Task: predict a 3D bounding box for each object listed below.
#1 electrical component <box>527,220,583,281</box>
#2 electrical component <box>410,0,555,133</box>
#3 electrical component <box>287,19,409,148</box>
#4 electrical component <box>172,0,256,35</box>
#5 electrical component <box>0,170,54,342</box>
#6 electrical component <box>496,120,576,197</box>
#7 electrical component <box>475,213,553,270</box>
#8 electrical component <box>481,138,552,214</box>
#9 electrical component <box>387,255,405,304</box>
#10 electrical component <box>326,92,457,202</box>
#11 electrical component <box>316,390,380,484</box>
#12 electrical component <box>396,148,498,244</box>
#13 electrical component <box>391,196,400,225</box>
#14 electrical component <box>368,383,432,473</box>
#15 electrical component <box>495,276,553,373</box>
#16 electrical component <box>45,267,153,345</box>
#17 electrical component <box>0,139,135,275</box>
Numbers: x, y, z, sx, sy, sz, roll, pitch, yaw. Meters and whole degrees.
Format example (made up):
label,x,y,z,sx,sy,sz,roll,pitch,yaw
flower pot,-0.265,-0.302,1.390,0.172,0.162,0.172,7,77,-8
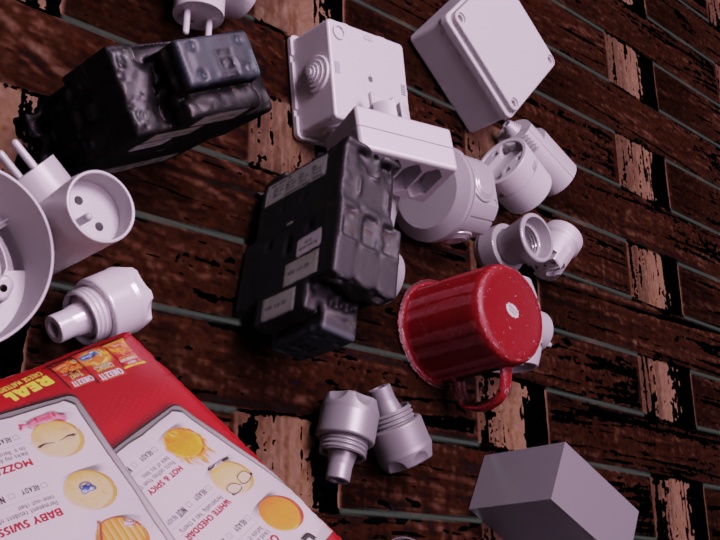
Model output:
label,x,y,z,sx,sy,sz,roll,pitch,yaw
electrical component,0.181,-0.018,1.003,0.040,0.040,0.046,52,53,-18
electrical component,0.115,-0.201,0.990,0.108,0.056,0.108,55,46,-15
electrical component,-0.007,-0.143,0.855,0.100,0.048,0.099,9,70,-43
electrical component,-0.115,-0.200,0.773,0.077,0.044,0.079,19,63,-39
electrical component,-0.223,-0.003,0.582,0.099,0.064,0.099,17,64,-40
electrical component,0.163,-0.111,1.014,0.081,0.043,0.043,42,50,-26
electrical component,0.135,-0.021,0.946,0.045,0.055,0.045,17,64,-40
electrical component,0.141,-0.084,0.976,0.047,0.055,0.055,42,50,-31
electrical component,0.000,0.000,0.814,0.055,0.048,0.066,17,65,-32
electrical component,0.021,-0.101,0.802,0.083,0.047,0.075,10,56,-29
electrical component,-0.011,0.119,0.762,0.043,0.043,0.062,31,57,-34
electrical component,0.070,-0.060,0.880,0.051,0.080,0.080,9,69,-48
electrical component,0.004,-0.055,0.832,0.055,0.055,0.047,40,48,-28
electrical component,0.026,0.116,0.799,0.043,0.043,0.062,-23,91,-46
electrical component,0.141,0.050,0.936,0.079,0.043,0.077,15,65,-41
electrical component,-0.160,0.025,0.649,0.062,0.043,0.043,-27,95,-45
electrical component,-0.181,-0.040,0.627,0.079,0.077,0.043,54,46,-15
